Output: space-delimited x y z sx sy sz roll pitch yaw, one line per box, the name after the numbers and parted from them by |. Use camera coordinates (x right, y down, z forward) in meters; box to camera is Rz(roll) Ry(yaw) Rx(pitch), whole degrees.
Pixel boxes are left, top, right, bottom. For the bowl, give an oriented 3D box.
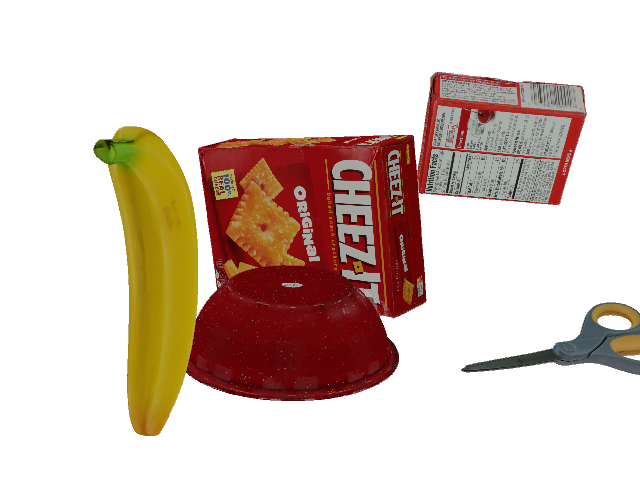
-0.022 0.057 0.769 0.162 0.055 0.162 2 17 -1 | bowl

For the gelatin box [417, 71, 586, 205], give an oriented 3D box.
0.105 -0.060 0.632 0.089 0.030 0.073 6 -44 2 | gelatin box

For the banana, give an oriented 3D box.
-0.091 0.014 0.558 0.037 0.198 0.069 16 41 22 | banana

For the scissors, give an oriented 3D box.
0.201 0.081 0.875 0.201 0.016 0.096 3 31 -11 | scissors

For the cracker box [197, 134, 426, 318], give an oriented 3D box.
-0.011 -0.017 1.037 0.214 0.164 0.071 3 16 35 | cracker box
